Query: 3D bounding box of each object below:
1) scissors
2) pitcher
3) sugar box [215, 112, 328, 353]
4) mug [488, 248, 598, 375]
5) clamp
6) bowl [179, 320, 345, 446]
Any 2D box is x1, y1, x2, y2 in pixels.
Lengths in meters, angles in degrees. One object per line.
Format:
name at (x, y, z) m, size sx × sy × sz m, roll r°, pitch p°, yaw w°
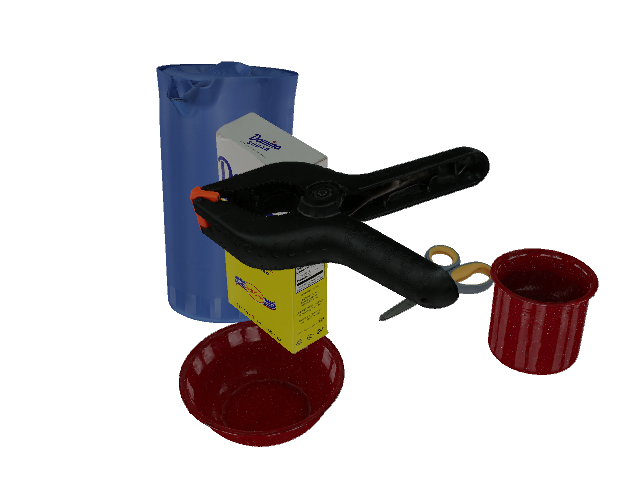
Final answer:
scissors at (0.120, 0.046, 1.252) m, size 0.201 × 0.016 × 0.096 m, roll -11°, pitch 40°, yaw -36°
pitcher at (-0.086, -0.052, 1.038) m, size 0.149 × 0.243 × 0.145 m, roll -2°, pitch 15°, yaw -17°
sugar box at (-0.038, -0.004, 0.852) m, size 0.048 × 0.176 × 0.093 m, roll -30°, pitch 45°, yaw -30°
mug at (0.192, 0.059, 0.956) m, size 0.093 × 0.081 × 0.117 m, roll 0°, pitch 31°, yaw -3°
clamp at (0.008, -0.007, 0.592) m, size 0.171 × 0.039 × 0.120 m, roll -4°, pitch 35°, yaw 13°
bowl at (-0.055, 0.149, 1.047) m, size 0.162 × 0.055 × 0.162 m, roll -3°, pitch 37°, yaw 2°
